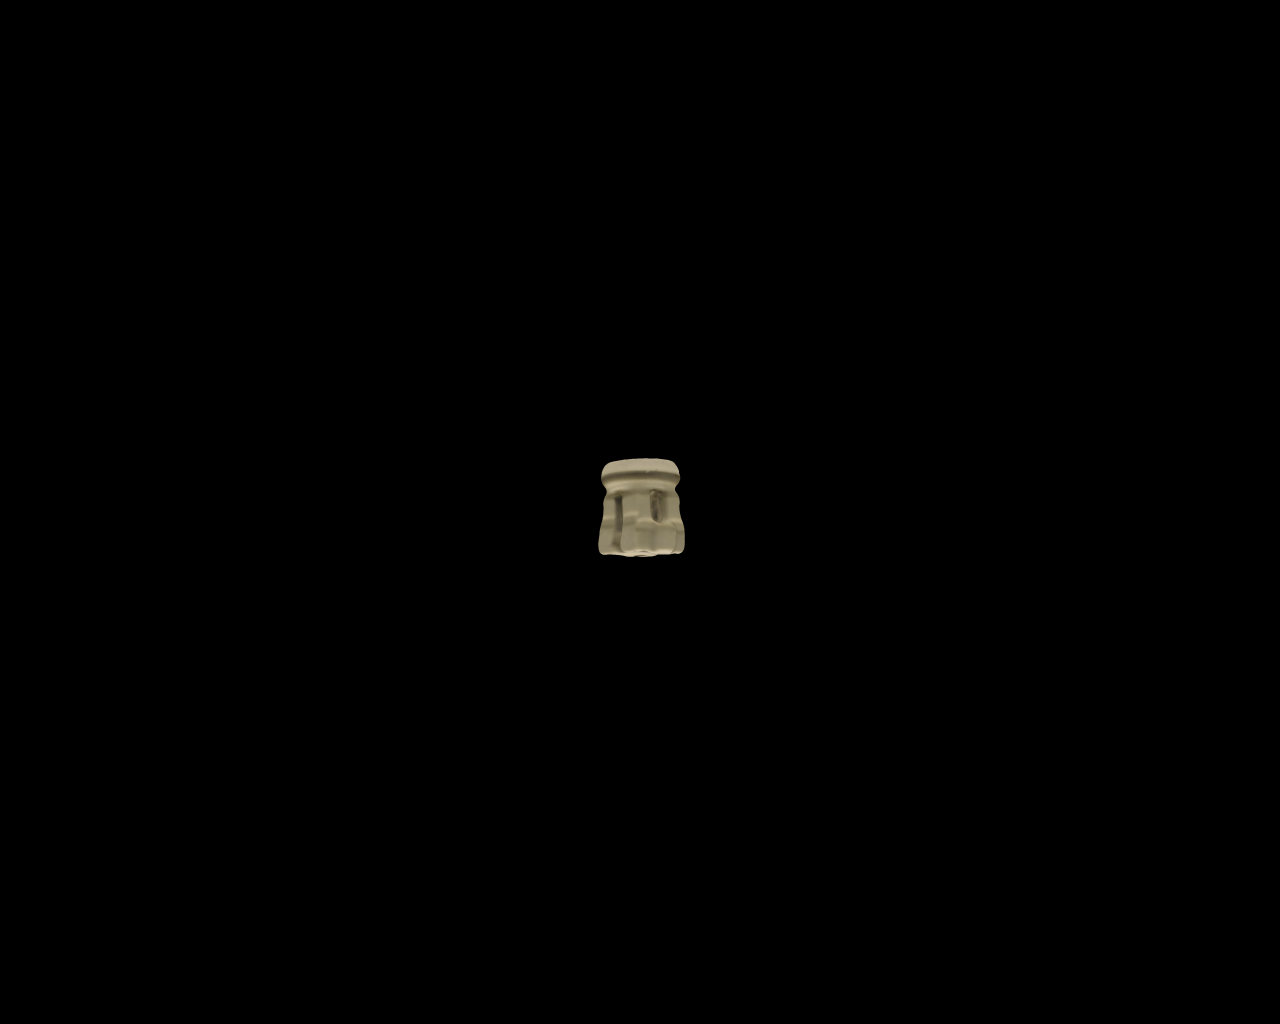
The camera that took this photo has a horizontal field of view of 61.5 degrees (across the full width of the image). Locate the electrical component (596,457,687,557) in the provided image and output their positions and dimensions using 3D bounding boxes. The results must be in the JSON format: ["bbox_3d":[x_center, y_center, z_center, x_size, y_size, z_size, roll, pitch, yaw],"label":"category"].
[{"bbox_3d":[0.001,-0.003,0.650,0.048,0.055,0.066,5,-8,-35],"label":"electrical component"}]
